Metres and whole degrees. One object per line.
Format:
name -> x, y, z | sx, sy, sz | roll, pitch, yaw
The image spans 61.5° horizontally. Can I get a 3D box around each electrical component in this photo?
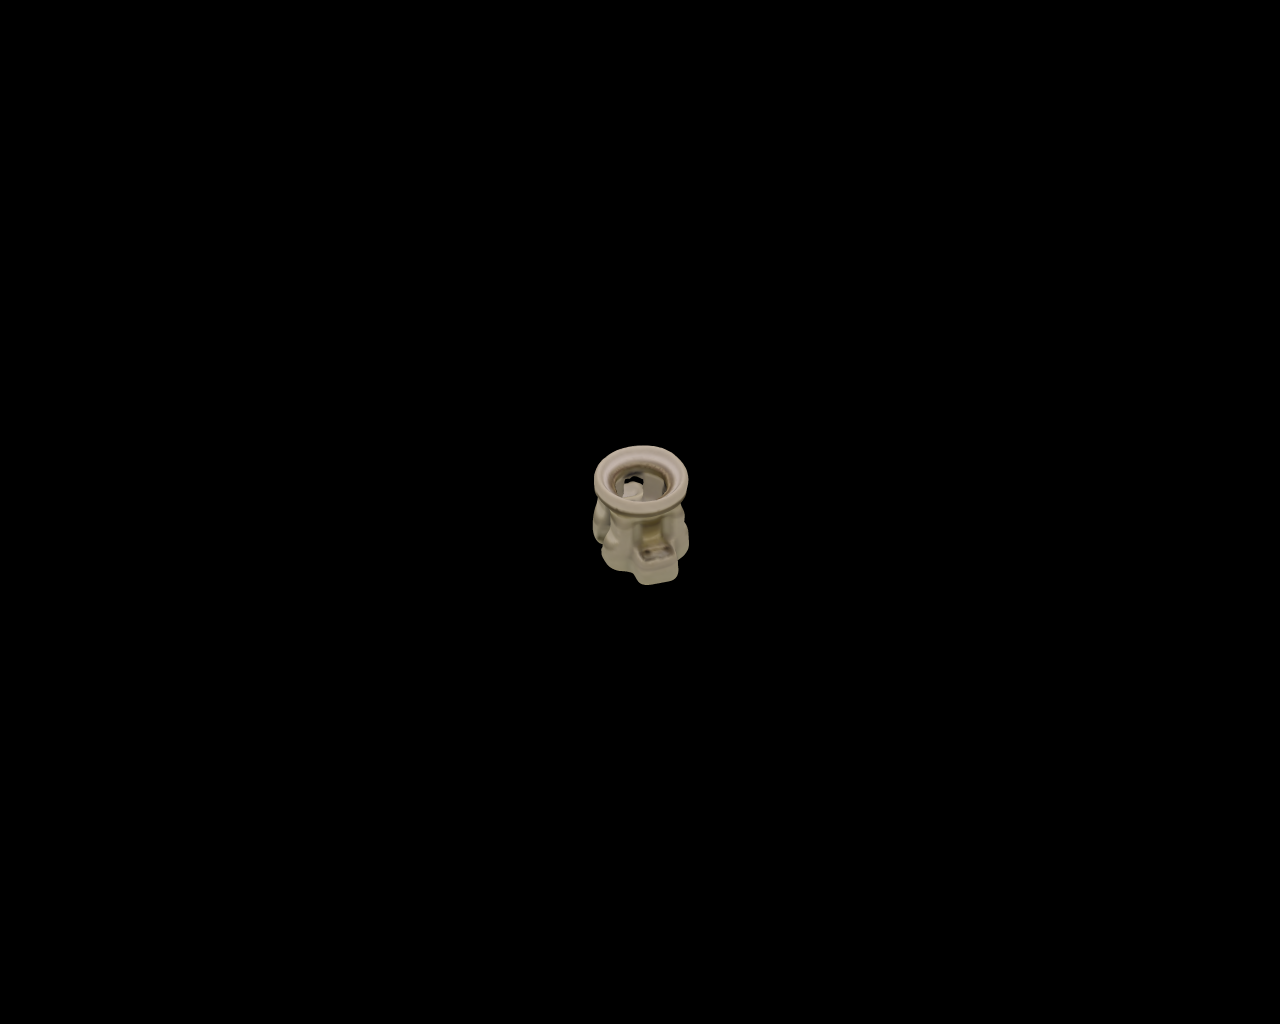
electrical component -> 0.001, -0.003, 0.650 | 0.058, 0.056, 0.078 | -11, 43, -12
